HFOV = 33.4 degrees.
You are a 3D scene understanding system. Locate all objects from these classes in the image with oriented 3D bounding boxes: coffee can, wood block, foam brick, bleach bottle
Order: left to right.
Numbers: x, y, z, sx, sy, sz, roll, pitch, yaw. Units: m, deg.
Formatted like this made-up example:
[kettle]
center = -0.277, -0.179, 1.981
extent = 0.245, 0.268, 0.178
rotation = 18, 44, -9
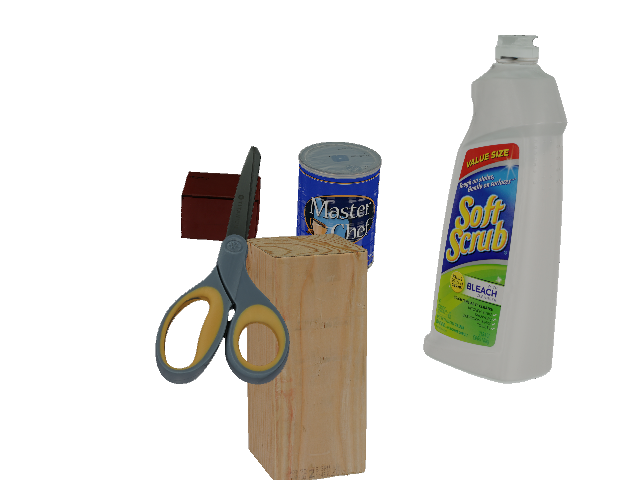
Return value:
[foam brick]
center = -0.100, -0.034, 1.087
extent = 0.078, 0.051, 0.053
rotation = 4, 30, 0
[wood block]
center = -0.013, 0.104, 0.975
extent = 0.090, 0.206, 0.091
rotation = -4, 12, -19
[coffee can]
center = 0.021, -0.041, 1.342
extent = 0.103, 0.140, 0.103
rotation = 2, 27, -1
[bleach bottle]
center = 0.133, -0.027, 0.799
extent = 0.067, 0.251, 0.103
rotation = -8, 15, -37

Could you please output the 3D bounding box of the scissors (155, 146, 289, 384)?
[scissors]
center = -0.045, 0.020, 0.737
extent = 0.096, 0.201, 0.016
rotation = 21, -35, 9
